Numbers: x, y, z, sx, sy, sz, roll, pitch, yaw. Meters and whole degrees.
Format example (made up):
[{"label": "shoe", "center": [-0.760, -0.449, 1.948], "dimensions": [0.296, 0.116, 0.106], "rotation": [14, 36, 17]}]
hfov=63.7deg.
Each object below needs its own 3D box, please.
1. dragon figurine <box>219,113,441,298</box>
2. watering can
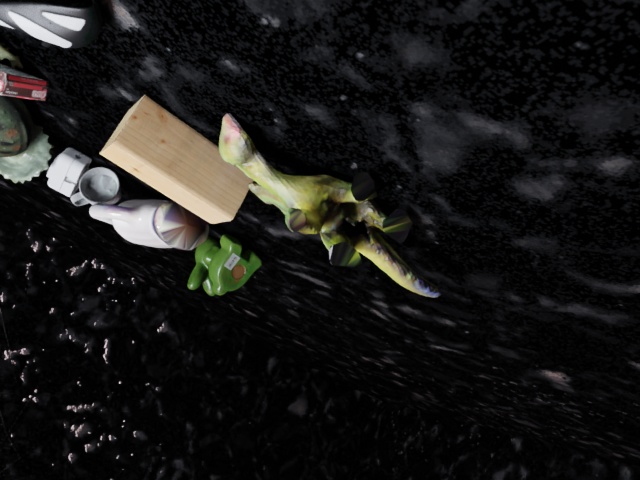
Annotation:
[{"label": "dragon figurine", "center": [0.002, -0.039, 0.780], "dimensions": [0.404, 0.123, 0.245], "rotation": [42, 171, -37]}, {"label": "watering can", "center": [-0.347, -0.029, 1.182], "dimensions": [0.224, 0.105, 0.345], "rotation": [5, 171, 31]}]
